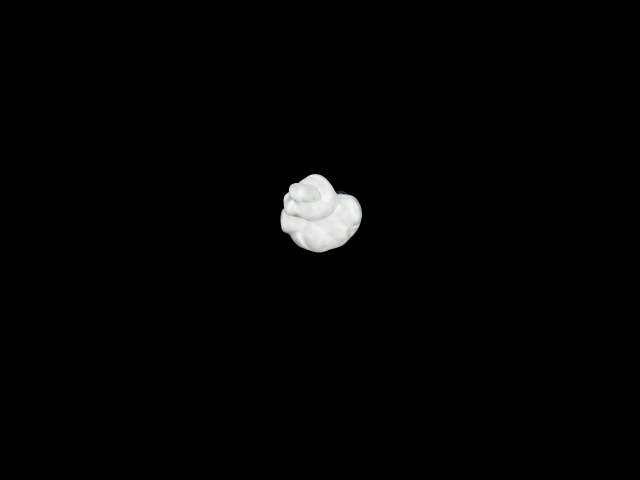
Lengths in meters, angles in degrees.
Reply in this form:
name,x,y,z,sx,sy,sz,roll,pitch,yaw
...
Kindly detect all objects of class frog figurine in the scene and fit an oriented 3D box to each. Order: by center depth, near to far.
name,x,y,z,sx,sy,sz,roll,pitch,yaw
frog figurine,0.003,-0.043,0.850,0.137,0.123,0.158,0,-6,0
